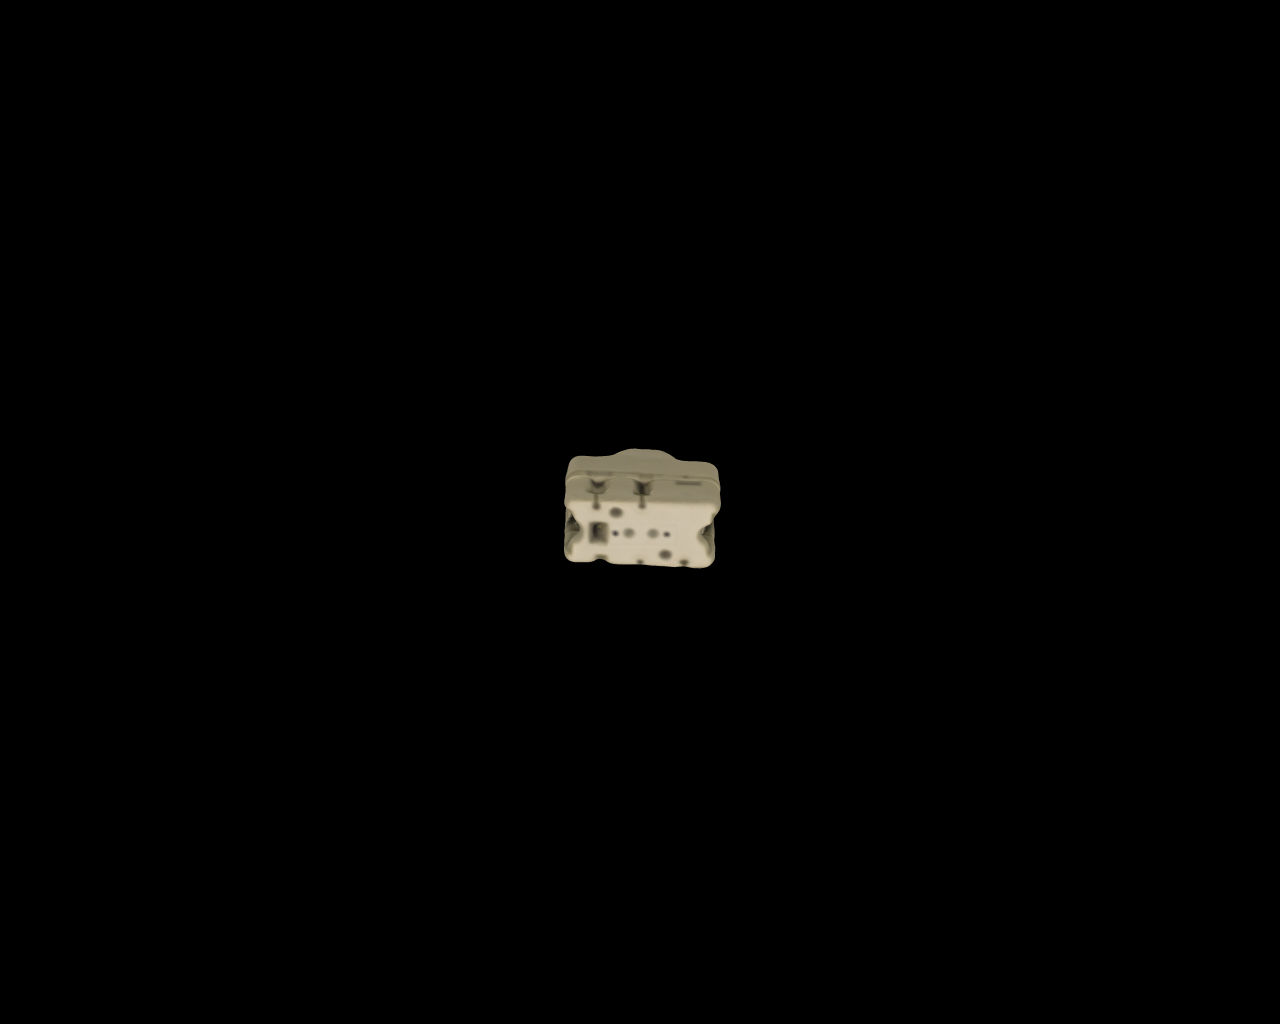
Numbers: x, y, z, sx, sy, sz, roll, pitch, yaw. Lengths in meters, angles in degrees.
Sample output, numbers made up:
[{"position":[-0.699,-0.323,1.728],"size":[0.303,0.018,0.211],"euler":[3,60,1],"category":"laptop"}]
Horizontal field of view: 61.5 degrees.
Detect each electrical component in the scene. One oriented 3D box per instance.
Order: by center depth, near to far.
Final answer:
[{"position":[0.001,-0.003,0.650],"size":[0.089,0.050,0.056],"euler":[3,35,-2],"category":"electrical component"}]
